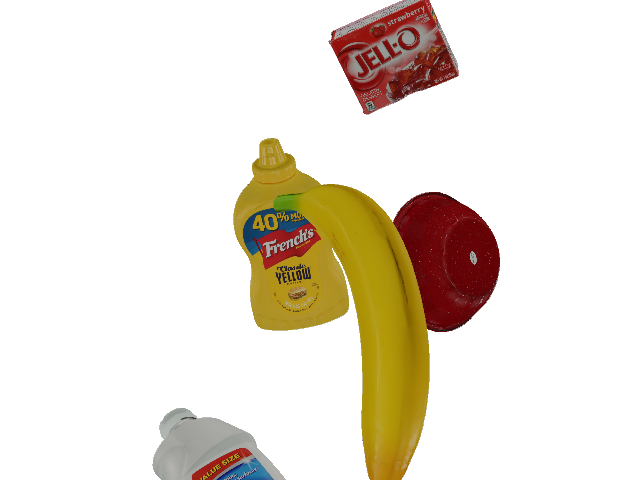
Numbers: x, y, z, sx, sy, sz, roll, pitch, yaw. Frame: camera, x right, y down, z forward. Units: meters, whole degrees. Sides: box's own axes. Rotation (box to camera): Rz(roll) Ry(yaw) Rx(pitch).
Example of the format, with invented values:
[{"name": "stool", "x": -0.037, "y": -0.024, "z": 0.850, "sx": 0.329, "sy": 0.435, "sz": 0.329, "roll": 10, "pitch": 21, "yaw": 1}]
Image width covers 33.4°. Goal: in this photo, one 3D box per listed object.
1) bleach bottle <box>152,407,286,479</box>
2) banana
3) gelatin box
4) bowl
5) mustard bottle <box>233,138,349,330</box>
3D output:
[{"name": "bleach bottle", "x": -0.060, "y": 0.202, "z": 0.745, "sx": 0.102, "sy": 0.068, "sz": 0.251, "roll": -18, "pitch": 35, "yaw": -24}, {"name": "banana", "x": 0.028, "y": 0.038, "z": 0.607, "sx": 0.037, "sy": 0.198, "sz": 0.070, "roll": 9, "pitch": -41, "yaw": -38}, {"name": "gelatin box", "x": 0.062, "y": -0.157, "z": 0.898, "sx": 0.089, "sy": 0.073, "sz": 0.030, "roll": -21, "pitch": 25, "yaw": 17}, {"name": "bowl", "x": 0.151, "y": 0.022, "z": 1.200, "sx": 0.161, "sy": 0.162, "sz": 0.055, "roll": 0, "pitch": -6, "yaw": -39}, {"name": "mustard bottle", "x": -0.032, "y": -0.008, "z": 1.020, "sx": 0.096, "sy": 0.191, "sz": 0.058, "roll": -9, "pitch": 28, "yaw": 2}]
